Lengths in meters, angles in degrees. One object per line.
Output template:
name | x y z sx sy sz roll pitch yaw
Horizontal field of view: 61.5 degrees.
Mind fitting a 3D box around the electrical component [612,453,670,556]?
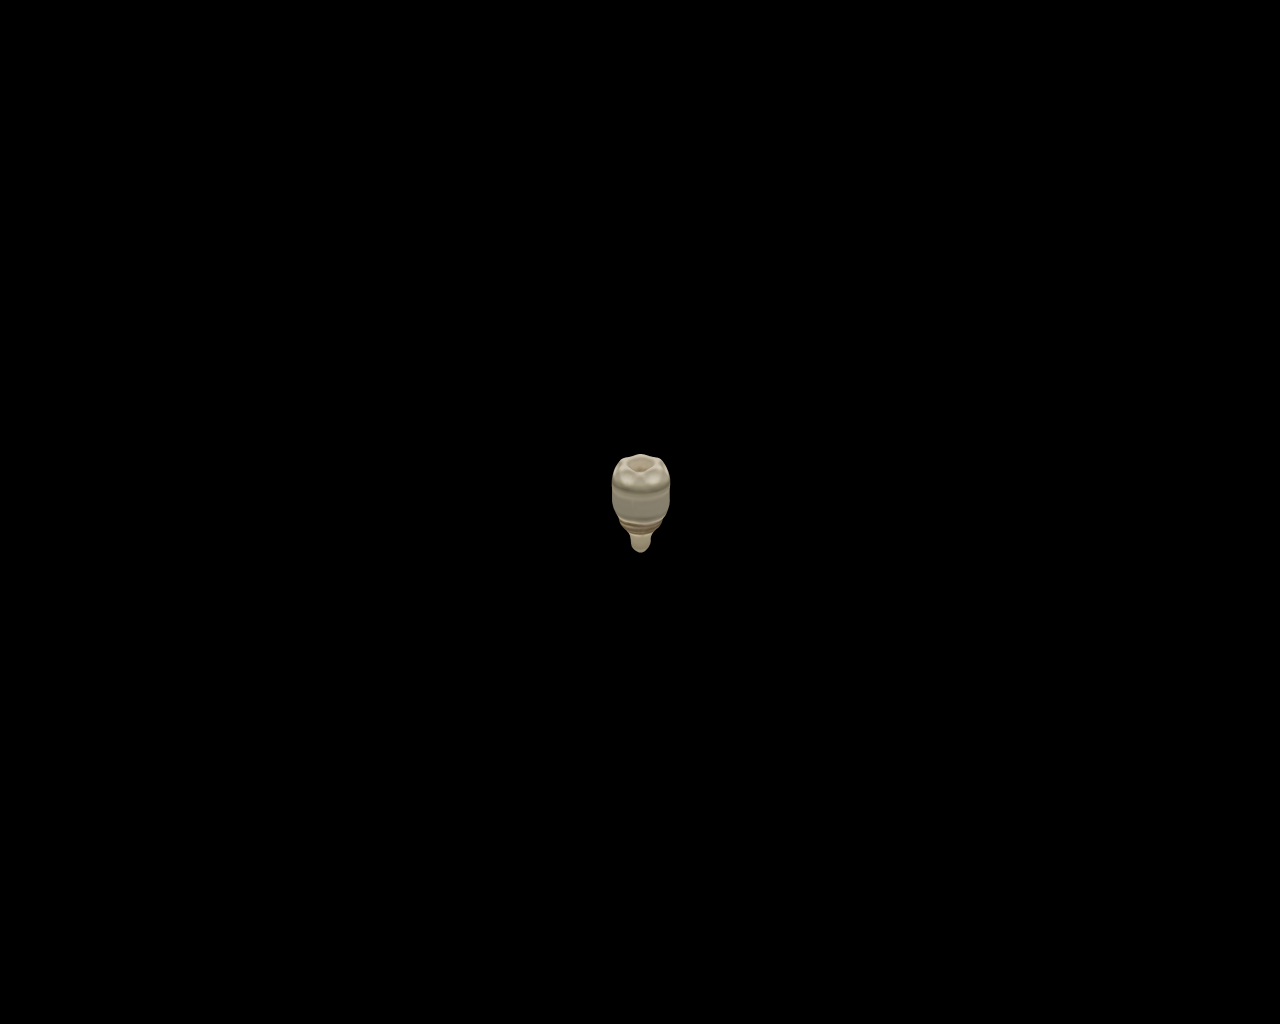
electrical component | 0.001 -0.003 0.650 0.035 0.061 0.035 0 27 0
